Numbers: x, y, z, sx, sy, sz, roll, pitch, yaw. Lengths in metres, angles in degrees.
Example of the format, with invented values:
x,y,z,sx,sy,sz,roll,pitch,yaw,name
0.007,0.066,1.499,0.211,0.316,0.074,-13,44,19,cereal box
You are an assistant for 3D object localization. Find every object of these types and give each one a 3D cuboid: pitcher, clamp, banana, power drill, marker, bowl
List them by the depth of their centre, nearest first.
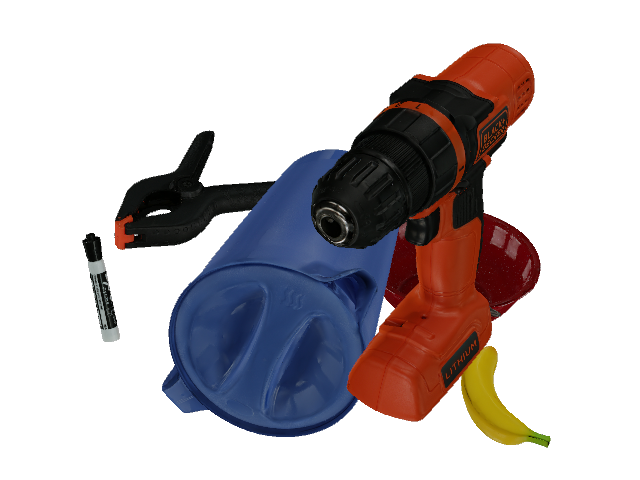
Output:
x,y,z,sx,sy,sz,roll,pitch,yaw,name
0.054,0.005,0.574,0.057,0.188,0.184,24,42,26,power drill
-0.019,0.028,0.790,0.149,0.145,0.242,9,27,9,pitcher
0.115,0.033,0.973,0.162,0.055,0.162,2,36,-2,bowl
-0.124,-0.046,0.977,0.171,0.039,0.120,-22,44,-33,clamp
-0.234,0.050,1.139,0.020,0.121,0.020,-7,19,2,marker
0.194,0.178,1.215,0.069,0.037,0.198,10,24,-15,banana
